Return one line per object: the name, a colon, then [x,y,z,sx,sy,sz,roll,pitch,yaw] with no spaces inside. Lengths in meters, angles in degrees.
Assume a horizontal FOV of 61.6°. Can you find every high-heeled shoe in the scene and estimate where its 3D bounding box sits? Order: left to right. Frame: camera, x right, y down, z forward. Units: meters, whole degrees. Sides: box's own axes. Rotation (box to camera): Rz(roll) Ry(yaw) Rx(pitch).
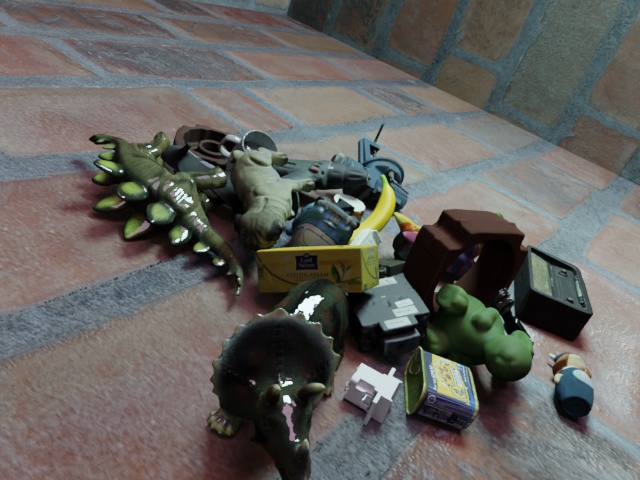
high-heeled shoe: [-0.213,-0.100,1.075,0.248,0.145,0.086,45,59,-11]

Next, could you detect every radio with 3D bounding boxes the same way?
radio: [0.484,0.105,1.129,0.131,0.073,0.229,25,29,8]

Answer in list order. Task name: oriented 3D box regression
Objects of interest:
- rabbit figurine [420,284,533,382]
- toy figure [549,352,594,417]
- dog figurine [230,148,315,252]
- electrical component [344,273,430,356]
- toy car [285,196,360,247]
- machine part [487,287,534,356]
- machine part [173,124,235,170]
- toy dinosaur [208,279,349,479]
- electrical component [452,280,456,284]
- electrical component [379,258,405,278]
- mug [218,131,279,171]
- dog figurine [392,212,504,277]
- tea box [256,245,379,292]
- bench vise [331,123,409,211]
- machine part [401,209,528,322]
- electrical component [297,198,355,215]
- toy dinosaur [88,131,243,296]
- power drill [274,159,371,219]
rabbit figurine: [0.257,0.169,0.832,0.159,0.121,0.170,29,5,-33]
toy figure: [0.420,0.230,0.892,0.064,0.058,0.154,60,27,-9]
dog figurine: [-0.115,-0.074,0.916,0.172,0.121,0.190,29,30,7]
electrical component: [0.103,0.119,0.841,0.115,0.058,0.134,-11,35,-10]
toy car: [-0.002,-0.003,0.957,0.109,0.161,0.103,36,68,-6]
machine part: [0.335,0.146,0.934,0.138,0.039,0.084,55,20,-29]
machine part: [-0.241,-0.190,1.185,0.179,0.056,0.179,17,31,-11]
toy dinosaur: [-0.019,0.118,0.657,0.131,0.192,0.405,25,30,5]
electrical component: [0.305,0.109,1.060,0.094,0.021,0.063,21,29,1]
electrical component: [0.127,0.063,1.005,0.078,0.045,0.102,5,12,40]
mug: [-0.154,-0.164,1.078,0.109,0.107,0.081,20,60,-28]
dog figurine: [0.252,-0.005,1.074,0.219,0.191,0.109,25,31,-26]
tea box: [-0.002,0.043,0.828,0.170,0.068,0.098,-3,1,19]
bench vise: [0.115,-0.175,1.306,0.223,0.128,0.241,20,45,-17]
machine part: [0.245,0.049,0.937,0.201,0.200,0.087,0,32,-32]
electrical component: [0.008,-0.041,1.071,0.048,0.074,0.119,38,29,30]
toy dinosaur: [-0.264,-0.069,0.925,0.472,0.105,0.198,34,37,22]
power drill: [-0.031,-0.119,1.129,0.232,0.085,0.207,11,34,23]
